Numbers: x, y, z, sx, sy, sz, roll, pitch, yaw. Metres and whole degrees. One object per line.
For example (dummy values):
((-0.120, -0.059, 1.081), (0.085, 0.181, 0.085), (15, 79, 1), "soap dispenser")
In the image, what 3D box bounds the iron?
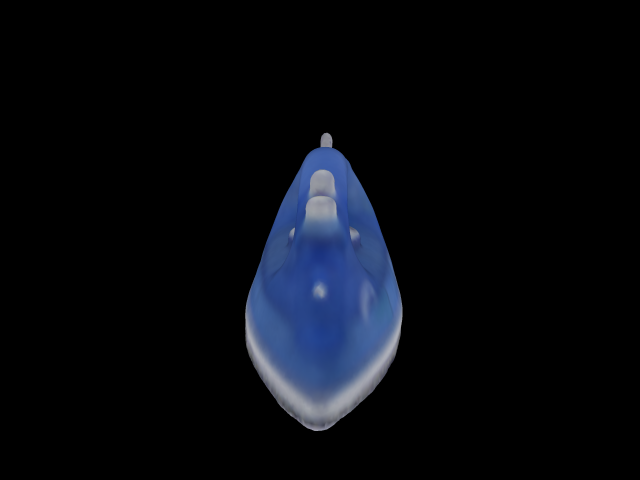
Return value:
((0.004, 0.001, 0.400), (0.118, 0.141, 0.258), (0, 13, 0), "iron")
